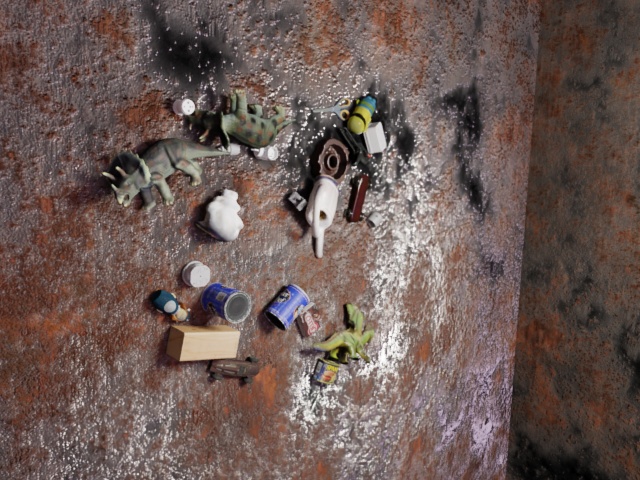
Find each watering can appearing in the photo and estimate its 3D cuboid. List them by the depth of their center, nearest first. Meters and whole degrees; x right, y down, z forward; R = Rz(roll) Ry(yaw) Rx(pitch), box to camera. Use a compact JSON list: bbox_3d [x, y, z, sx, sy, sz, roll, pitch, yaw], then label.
[{"bbox_3d":[0.006,-0.097,1.928,0.339,0.104,0.229,88,14,-56],"label":"watering can"}]

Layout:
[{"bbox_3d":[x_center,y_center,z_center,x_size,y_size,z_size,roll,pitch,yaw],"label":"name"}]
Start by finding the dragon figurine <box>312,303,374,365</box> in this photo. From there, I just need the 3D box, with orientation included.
[{"bbox_3d":[0.112,0.381,2.135,0.405,0.121,0.248,34,53,-45],"label":"dragon figurine"}]

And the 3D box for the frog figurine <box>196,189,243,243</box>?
[{"bbox_3d":[-0.300,-0.077,1.642,0.136,0.123,0.160,37,82,-21],"label":"frog figurine"}]
